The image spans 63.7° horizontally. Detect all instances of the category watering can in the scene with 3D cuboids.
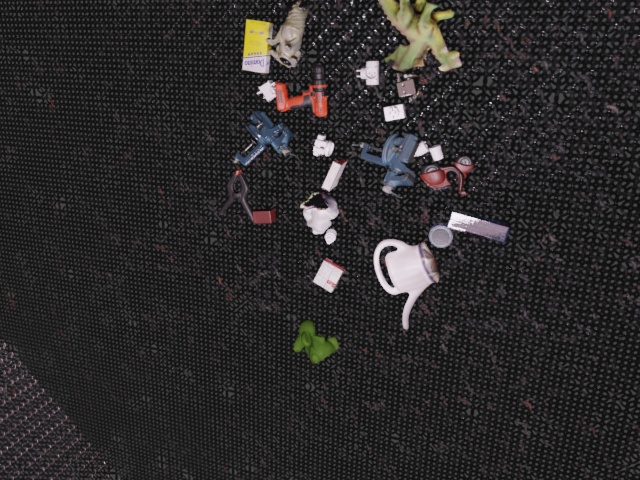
[{"bbox_3d":[0.332,0.147,1.876,0.223,0.105,0.346,-20,97,23],"label":"watering can"}]

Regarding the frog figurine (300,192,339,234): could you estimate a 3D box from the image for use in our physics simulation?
[{"bbox_3d":[0.006,-0.098,1.938,0.137,0.126,0.156,-9,139,12],"label":"frog figurine"}]

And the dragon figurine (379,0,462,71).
[{"bbox_3d":[0.282,-0.670,1.674,0.412,0.124,0.238,26,120,12],"label":"dragon figurine"}]
